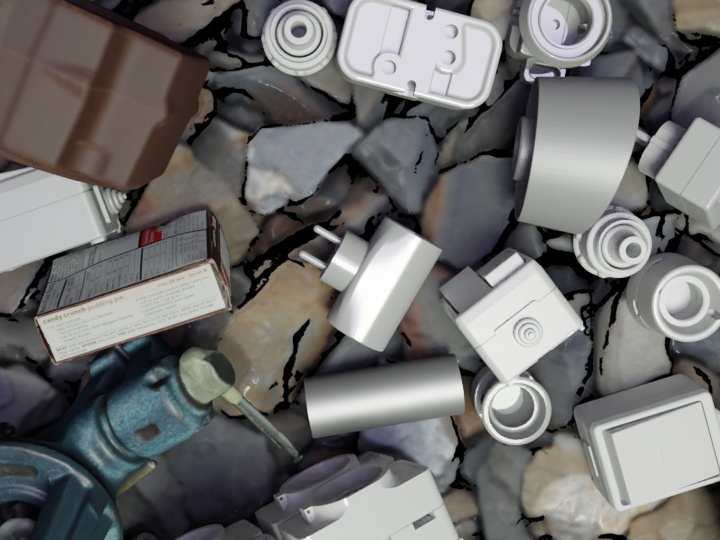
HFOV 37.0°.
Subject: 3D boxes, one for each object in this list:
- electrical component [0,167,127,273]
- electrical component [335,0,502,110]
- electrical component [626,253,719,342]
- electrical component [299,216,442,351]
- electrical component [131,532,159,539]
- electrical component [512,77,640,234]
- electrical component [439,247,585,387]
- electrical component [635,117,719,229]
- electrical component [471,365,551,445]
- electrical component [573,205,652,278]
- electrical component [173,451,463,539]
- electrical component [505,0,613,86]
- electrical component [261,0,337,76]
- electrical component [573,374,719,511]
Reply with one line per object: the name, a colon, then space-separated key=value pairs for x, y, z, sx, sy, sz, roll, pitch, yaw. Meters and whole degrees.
electrical component: x=-0.195 y=-0.039 z=0.670 sx=0.096 sy=0.061 sz=0.061 roll=-19 pitch=98 yaw=0
electrical component: x=0.035 y=-0.135 z=0.670 sx=0.095 sy=0.059 sz=0.053 roll=14 pitch=96 yaw=-5
electrical component: x=0.208 y=0.019 z=0.705 sx=0.055 sy=0.047 sz=0.055 roll=0 pitch=97 yaw=-3
electrical component: x=0.000 y=0.000 z=0.693 sx=0.079 sy=0.044 sz=0.077 roll=30 pitch=95 yaw=-6
electrical component: x=-0.151 y=0.209 z=0.709 sx=0.047 sy=0.055 sz=0.055 roll=-30 pitch=98 yaw=5
electrical component: x=0.129 y=-0.072 z=0.664 sx=0.064 sy=0.099 sz=0.099 roll=7 pitch=97 yaw=2
electrical component: x=0.092 y=0.025 z=0.675 sx=0.062 sy=0.096 sz=0.061 roll=-38 pitch=97 yaw=2
electrical component: x=0.205 y=-0.070 z=0.688 sx=0.077 sy=0.066 sz=0.047 roll=36 pitch=95 yaw=23
electrical component: x=0.098 y=0.085 z=0.704 sx=0.045 sy=0.055 sz=0.045 roll=0 pitch=97 yaw=-3
electrical component: x=0.167 y=-0.016 z=0.691 sx=0.048 sy=0.062 sz=0.048 roll=0 pitch=97 yaw=-3
electrical component: x=-0.047 y=0.176 z=0.655 sx=0.186 sy=0.105 sz=0.060 roll=-25 pitch=96 yaw=-20
electrical component: x=0.125 y=-0.155 z=0.673 sx=0.058 sy=0.057 sz=0.078 roll=10 pitch=97 yaw=-4
electrical component: x=-0.038 y=-0.145 z=0.664 sx=0.048 sy=0.062 sz=0.048 roll=0 pitch=97 yaw=-3
electrical component: x=0.199 y=0.112 z=0.709 sx=0.096 sy=0.061 sz=0.061 roll=-17 pitch=98 yaw=-1
